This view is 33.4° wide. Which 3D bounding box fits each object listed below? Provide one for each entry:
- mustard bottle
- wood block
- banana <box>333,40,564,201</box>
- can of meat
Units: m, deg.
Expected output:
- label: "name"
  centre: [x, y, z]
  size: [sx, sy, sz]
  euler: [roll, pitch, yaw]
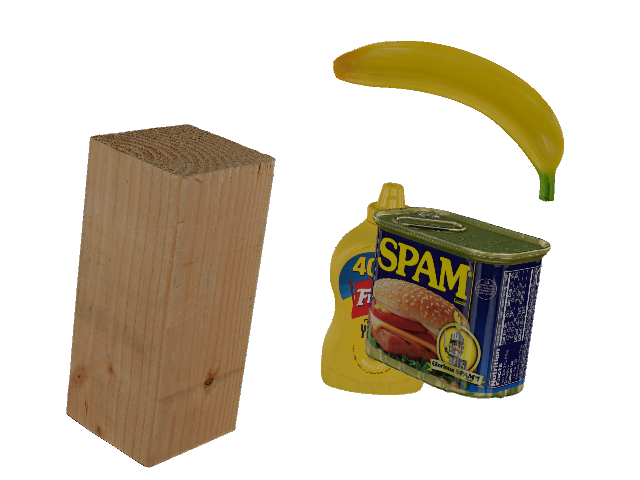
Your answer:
- label: "mustard bottle"
  centre: [0.055, 0.042, 0.961]
  size: [0.096, 0.192, 0.058]
  euler: [5, 17, 0]
- label: "wood block"
  centre: [-0.104, 0.035, 0.728]
  size: [0.090, 0.206, 0.090]
  euler: [24, 24, 34]
- label: "banana"
  centre: [0.108, -0.105, 0.795]
  size: [0.198, 0.069, 0.037]
  euler: [30, 1, -3]
- label: "can of meat"
  centre: [0.072, 0.033, 0.598]
  size: [0.057, 0.084, 0.102]
  euler: [-7, 18, -40]
